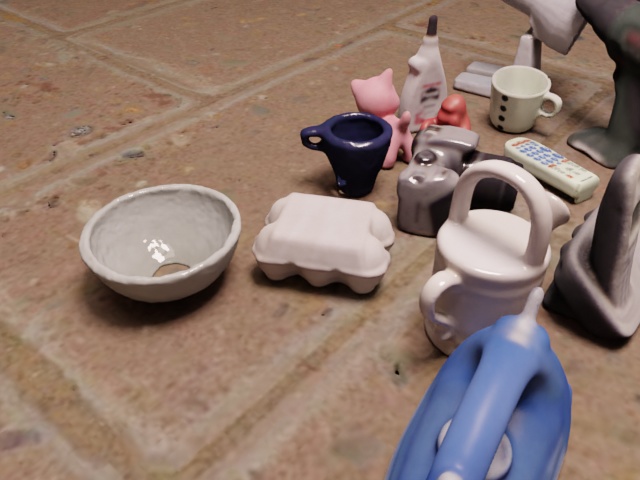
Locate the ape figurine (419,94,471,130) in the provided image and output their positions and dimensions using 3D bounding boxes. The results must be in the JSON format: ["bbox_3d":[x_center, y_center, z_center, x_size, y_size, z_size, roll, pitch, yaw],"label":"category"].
[{"bbox_3d":[0.186,-0.165,0.820,0.076,0.092,0.077,-22,44,-24],"label":"ape figurine"}]

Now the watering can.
[{"bbox_3d":[0.159,0.010,0.524,0.100,0.194,0.173,20,43,24],"label":"watering can"}]

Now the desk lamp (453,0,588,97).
[{"bbox_3d":[0.340,-0.339,0.937,0.202,0.214,0.118,21,44,25],"label":"desk lamp"}]

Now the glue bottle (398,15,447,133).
[{"bbox_3d":[0.159,-0.249,0.860,0.078,0.173,0.037,-21,43,-23],"label":"glue bottle"}]

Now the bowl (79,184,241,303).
[{"bbox_3d":[-0.165,0.013,0.620,0.167,0.075,0.167,0,39,0],"label":"bowl"}]

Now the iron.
[{"bbox_3d":[0.104,0.151,0.394,0.118,0.141,0.259,20,44,24],"label":"iron"}]

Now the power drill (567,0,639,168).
[{"bbox_3d":[0.418,-0.216,0.788,0.076,0.209,0.229,-18,42,-20],"label":"power drill"}]

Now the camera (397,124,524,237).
[{"bbox_3d":[0.175,-0.078,0.706,0.136,0.101,0.143,14,41,17],"label":"camera"}]

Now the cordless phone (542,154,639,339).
[{"bbox_3d":[0.295,-0.010,0.555,0.093,0.185,0.148,23,45,27],"label":"cordless phone"}]

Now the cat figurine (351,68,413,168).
[{"bbox_3d":[0.093,-0.184,0.824,0.067,0.118,0.127,-17,42,-19],"label":"cat figurine"}]

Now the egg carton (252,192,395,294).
[{"bbox_3d":[0.006,0.002,0.635,0.150,0.069,0.107,7,40,9],"label":"egg carton"}]

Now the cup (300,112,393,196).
[{"bbox_3d":[0.034,-0.107,0.748,0.117,0.095,0.091,1,39,3],"label":"cup"}]
